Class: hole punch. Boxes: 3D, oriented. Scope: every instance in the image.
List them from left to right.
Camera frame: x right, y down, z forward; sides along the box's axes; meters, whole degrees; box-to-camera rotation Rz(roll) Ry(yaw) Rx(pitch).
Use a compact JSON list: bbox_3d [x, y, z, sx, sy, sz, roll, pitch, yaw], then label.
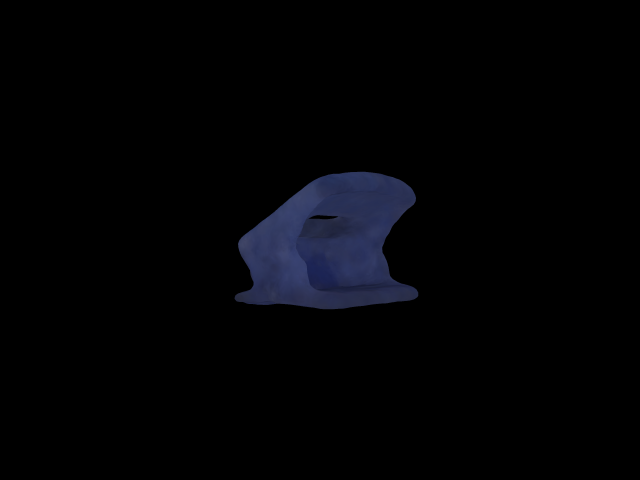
[{"bbox_3d":[0.004,0.001,0.400,0.100,0.091,0.109,0,0,44],"label":"hole punch"}]
